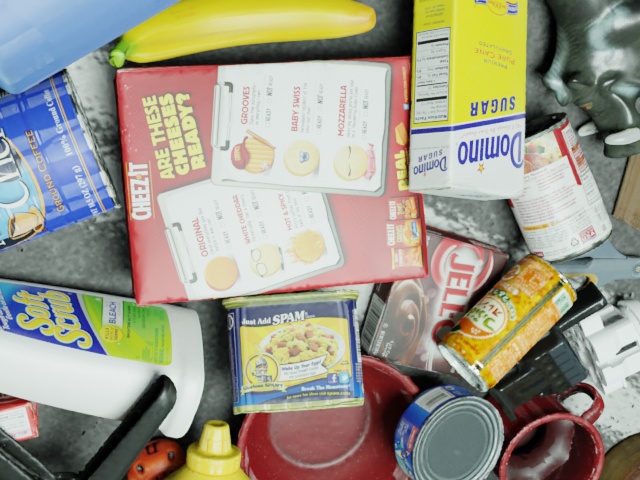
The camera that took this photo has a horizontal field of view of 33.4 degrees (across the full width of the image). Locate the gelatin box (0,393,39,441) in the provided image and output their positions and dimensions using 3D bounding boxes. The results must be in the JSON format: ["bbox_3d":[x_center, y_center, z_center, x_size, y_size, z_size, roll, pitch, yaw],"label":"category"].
[{"bbox_3d":[-0.252,0.126,0.782,0.089,0.073,0.030,-13,109,-11],"label":"gelatin box"}]

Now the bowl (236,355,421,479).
[{"bbox_3d":[0.006,0.158,0.868,0.162,0.055,0.162,-4,108,-13],"label":"bowl"}]

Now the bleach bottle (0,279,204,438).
[{"bbox_3d":[-0.212,0.073,0.760,0.250,0.102,0.068,12,123,-18],"label":"bleach bottle"}]

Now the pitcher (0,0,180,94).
[{"bbox_3d":[-0.127,-0.204,0.661,0.242,0.145,0.149,-35,116,-8],"label":"pitcher"}]

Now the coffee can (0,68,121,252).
[{"bbox_3d":[-0.219,-0.044,0.722,0.140,0.103,0.103,-21,111,-8],"label":"coffee can"}]

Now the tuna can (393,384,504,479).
[{"bbox_3d":[0.101,0.158,0.846,0.086,0.034,0.086,-8,108,-26],"label":"tuna can"}]

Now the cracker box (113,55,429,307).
[{"bbox_3d":[-0.035,-0.045,0.774,0.213,0.072,0.164,-5,94,-12],"label":"cracker box"}]

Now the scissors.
[{"bbox_3d":[0.261,0.007,0.909,0.201,0.016,0.096,-12,109,-11],"label":"scissors"}]

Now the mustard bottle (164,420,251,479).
[{"bbox_3d":[-0.087,0.230,0.809,0.096,0.058,0.192,5,101,-9],"label":"mustard bottle"}]

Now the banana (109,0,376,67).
[{"bbox_3d":[-0.060,-0.149,0.751,0.197,0.070,0.037,-15,133,-21],"label":"banana"}]

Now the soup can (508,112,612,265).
[{"bbox_3d":[0.180,-0.040,0.837,0.068,0.068,0.102,-26,101,-6],"label":"soup can"}]

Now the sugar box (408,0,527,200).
[{"bbox_3d":[0.109,-0.119,0.770,0.093,0.048,0.176,2,86,-46],"label":"sugar box"}]

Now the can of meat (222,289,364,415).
[{"bbox_3d":[-0.018,0.084,0.788,0.102,0.057,0.084,-4,80,-1],"label":"can of meat"}]

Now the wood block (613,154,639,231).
[{"bbox_3d":[0.320,-0.100,0.853,0.090,0.090,0.206,8,105,-16],"label":"wood block"}]

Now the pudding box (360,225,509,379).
[{"bbox_3d":[0.090,0.048,0.865,0.090,0.039,0.113,15,103,-19],"label":"pudding box"}]

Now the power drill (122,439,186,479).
[{"bbox_3d":[-0.169,0.269,0.858,0.187,0.057,0.184,-21,107,-11],"label":"power drill"}]

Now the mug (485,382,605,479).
[{"bbox_3d":[0.188,0.164,0.904,0.117,0.081,0.093,-44,112,2],"label":"mug"}]

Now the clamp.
[{"bbox_3d":[-0.190,0.180,0.758,0.164,0.036,0.210,5,118,-6],"label":"clamp"}]
